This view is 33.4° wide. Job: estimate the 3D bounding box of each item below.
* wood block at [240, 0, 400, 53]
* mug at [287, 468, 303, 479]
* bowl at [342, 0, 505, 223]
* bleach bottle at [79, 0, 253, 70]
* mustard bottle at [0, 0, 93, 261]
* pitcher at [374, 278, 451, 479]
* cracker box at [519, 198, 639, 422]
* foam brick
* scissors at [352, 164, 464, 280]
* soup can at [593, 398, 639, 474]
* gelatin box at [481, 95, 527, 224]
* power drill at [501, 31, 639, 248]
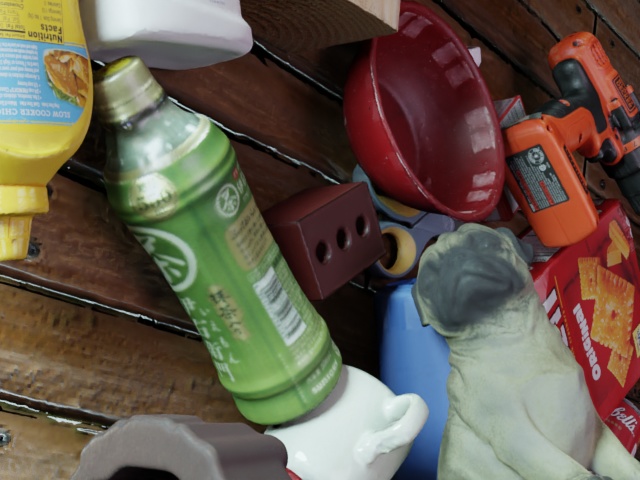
[{"bbox_3d":[-0.003,-0.233,0.660,0.090,0.091,0.206,19,73,-50],"label":"wood block"},{"bbox_3d":[-0.055,0.161,0.580,0.117,0.093,0.081,50,32,13],"label":"mug"},{"bbox_3d":[0.065,-0.082,0.747,0.161,0.055,0.162,27,54,-44],"label":"bowl"},{"bbox_3d":[-0.096,-0.222,0.566,0.102,0.068,0.251,-4,88,-53],"label":"bleach bottle"},{"bbox_3d":[-0.150,-0.086,0.489,0.096,0.058,0.191,-5,91,-51],"label":"mustard bottle"},{"bbox_3d":[0.111,0.145,0.754,0.145,0.149,0.243,-7,90,-8],"label":"pitcher"},{"bbox_3d":[0.211,0.076,0.922,0.213,0.072,0.164,-33,112,-47],"label":"cracker box"},{"bbox_3d":[-0.004,0.001,0.672,0.078,0.051,0.053,-34,113,-47],"label":"foam brick"},{"bbox_3d":[0.085,0.004,0.812,0.201,0.016,0.096,32,61,-45],"label":"scissors"},{"bbox_3d":[0.244,0.194,0.958,0.102,0.069,0.068,-50,125,-41],"label":"soup can"},{"bbox_3d":[0.150,-0.068,0.890,0.089,0.030,0.073,-50,123,-42],"label":"gelatin box"},{"bbox_3d":[0.225,-0.067,0.891,0.184,0.057,0.187,58,41,-8],"label":"power drill"}]
